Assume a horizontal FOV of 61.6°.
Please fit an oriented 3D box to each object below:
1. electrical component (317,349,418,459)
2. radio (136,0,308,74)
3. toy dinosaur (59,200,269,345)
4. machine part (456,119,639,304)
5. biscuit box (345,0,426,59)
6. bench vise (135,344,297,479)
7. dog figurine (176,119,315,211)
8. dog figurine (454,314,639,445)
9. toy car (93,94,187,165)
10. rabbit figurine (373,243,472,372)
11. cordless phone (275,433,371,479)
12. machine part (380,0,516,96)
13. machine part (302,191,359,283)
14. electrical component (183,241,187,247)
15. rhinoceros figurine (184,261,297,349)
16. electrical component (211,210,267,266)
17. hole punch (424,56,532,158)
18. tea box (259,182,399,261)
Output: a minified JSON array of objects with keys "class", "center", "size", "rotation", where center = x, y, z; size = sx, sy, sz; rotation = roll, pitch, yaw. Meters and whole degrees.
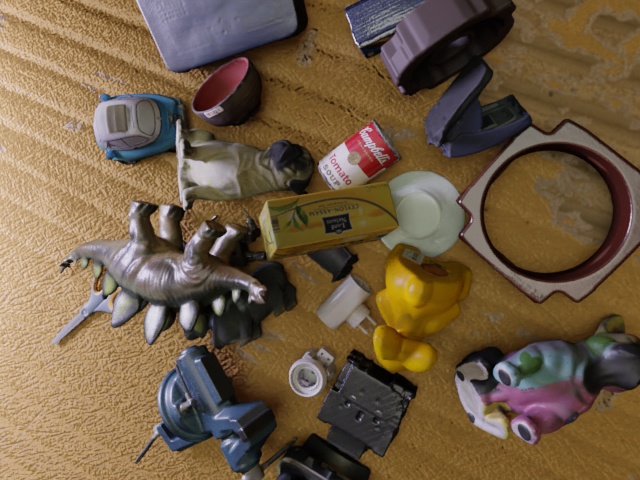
[{"class":"electrical component","center":[0.065,0.247,0.788],"size":[0.115,0.058,0.134],"rotation":[26,99,14]},{"class":"radio","center":[-0.138,-0.338,0.788],"size":[0.230,0.073,0.131],"rotation":[-12,111,17]},{"class":"toy dinosaur","center":[-0.251,0.042,0.802],"size":[0.472,0.105,0.198],"rotation":[14,92,37]},{"class":"machine part","center":[0.297,-0.036,0.695],"size":[0.201,0.087,0.201],"rotation":[42,103,8]},{"class":"biscuit box","center":[0.141,-0.323,0.736],"size":[0.203,0.059,0.062],"rotation":[-19,86,16]},{"class":"bench vise","center":[-0.179,0.283,0.832],"size":[0.240,0.129,0.223],"rotation":[-35,93,35]},{"class":"dog figurine","center":[-0.117,-0.115,0.814],"size":[0.190,0.172,0.121],"rotation":[-5,124,-19]},{"class":"dog figurine","center":[0.310,0.171,0.699],"size":[0.219,0.191,0.108],"rotation":[-17,85,-19]},{"class":"toy car","center":[-0.295,-0.178,0.843],"size":[0.162,0.103,0.109],"rotation":[-2,93,17]},{"class":"rabbit figurine","center":[0.127,0.114,0.730],"size":[0.122,0.162,0.173],"rotation":[21,116,2]},{"class":"cordless phone","center":[-0.006,0.361,0.748],"size":[0.147,0.184,0.088],"rotation":[29,95,12]},{"class":"machine part","center":[0.160,-0.255,0.681],"size":[0.179,0.179,0.056],"rotation":[-31,83,15]},{"class":"machine part","center":[-0.002,-0.002,0.804],"size":[0.084,0.039,0.139],"rotation":[-42,80,8]},{"class":"electrical component","center":[-0.205,0.047,0.870],"size":[0.094,0.021,0.063],"rotation":[45,104,8]},{"class":"rhinoceros figurine","center":[-0.127,0.105,0.825],"size":[0.190,0.073,0.112],"rotation":[-34,85,15]},{"class":"electrical component","center":[-0.138,-0.001,0.841],"size":[0.102,0.045,0.078],"rotation":[-8,119,18]},{"class":"hole punch","center":[0.201,-0.160,0.698],"size":[0.092,0.142,0.115],"rotation":[34,118,-15]},{"class":"tea box","center":[0.009,-0.024,0.731],"size":[0.170,0.098,0.068],"rotation":[-9,80,-15]}]
